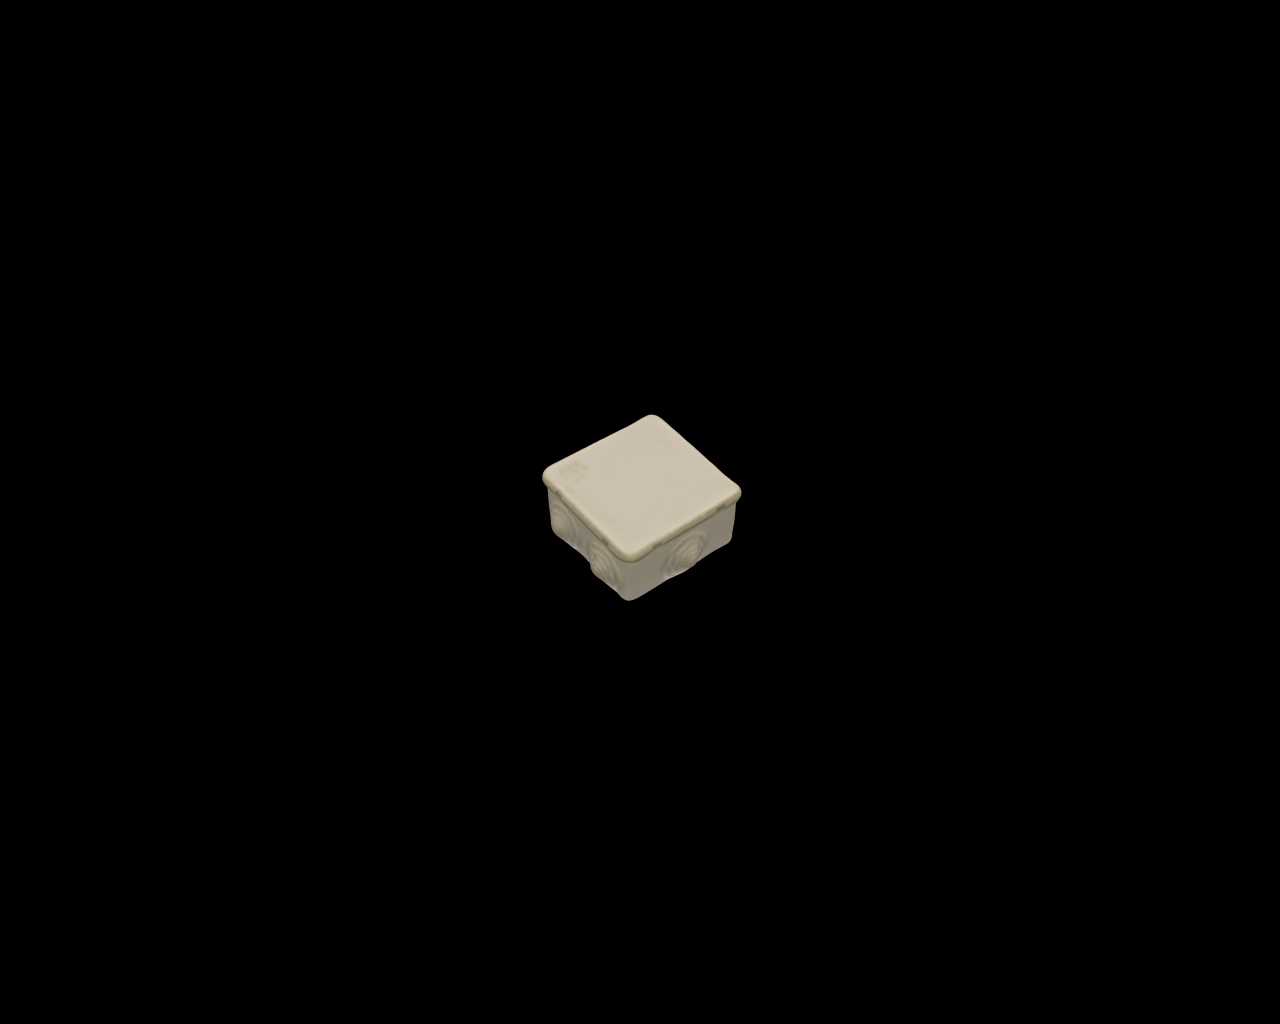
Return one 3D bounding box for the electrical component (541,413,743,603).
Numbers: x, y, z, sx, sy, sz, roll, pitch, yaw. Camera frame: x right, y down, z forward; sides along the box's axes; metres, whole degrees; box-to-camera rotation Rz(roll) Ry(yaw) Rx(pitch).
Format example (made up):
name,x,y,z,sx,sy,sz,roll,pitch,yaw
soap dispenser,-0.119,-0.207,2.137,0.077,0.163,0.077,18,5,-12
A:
name,x,y,z,sx,sy,sz,roll,pitch,yaw
electrical component,0.001,-0.003,0.650,0.100,0.048,0.100,-30,54,-24
